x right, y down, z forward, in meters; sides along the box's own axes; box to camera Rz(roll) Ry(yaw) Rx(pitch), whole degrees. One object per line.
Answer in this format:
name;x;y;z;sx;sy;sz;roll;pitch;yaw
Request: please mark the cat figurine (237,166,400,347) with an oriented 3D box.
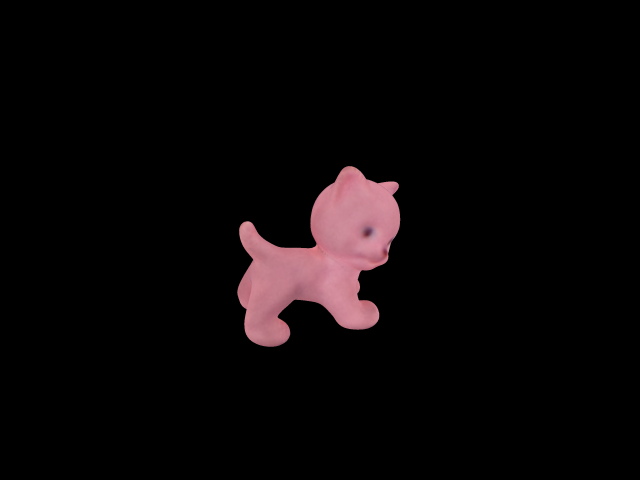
cat figurine;0.004;0.001;0.400;0.128;0.118;0.067;-9;30;-16
